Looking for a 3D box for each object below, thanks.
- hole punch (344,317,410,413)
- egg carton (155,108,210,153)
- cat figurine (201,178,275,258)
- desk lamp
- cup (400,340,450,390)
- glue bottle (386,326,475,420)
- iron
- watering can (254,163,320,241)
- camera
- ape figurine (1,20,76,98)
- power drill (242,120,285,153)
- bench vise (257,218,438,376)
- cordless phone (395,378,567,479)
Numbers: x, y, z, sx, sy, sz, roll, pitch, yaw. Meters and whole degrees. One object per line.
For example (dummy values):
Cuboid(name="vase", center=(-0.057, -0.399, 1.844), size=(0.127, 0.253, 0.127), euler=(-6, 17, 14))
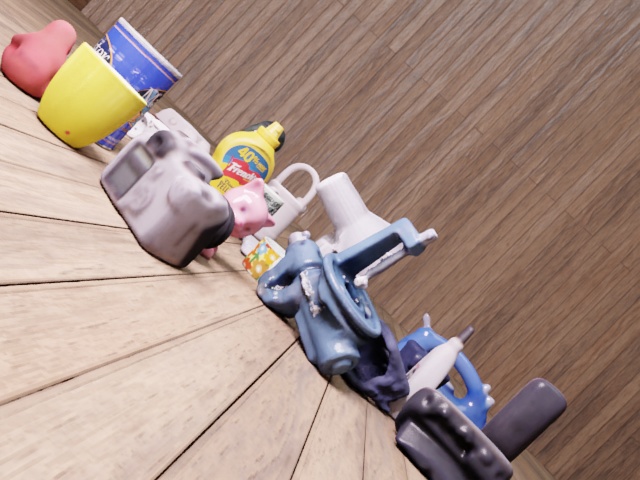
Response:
Cuboid(name="hole punch", center=(0.082, 0.170, 0.810), size=(0.101, 0.091, 0.108), euler=(43, 2, -28))
Cuboid(name="egg carton", center=(-0.324, -0.240, 1.332), size=(0.150, 0.069, 0.108), euler=(46, 3, 31))
Cuboid(name="cat figurine", center=(-0.121, -0.043, 0.719), size=(0.128, 0.117, 0.067), euler=(44, 2, -6))
Cuboid(name="desk lamp", center=(0.009, 0.004, 0.980), size=(0.204, 0.213, 0.118), euler=(44, 2, -13))
Cuboid(name="cup", center=(0.145, 0.222, 0.927), size=(0.091, 0.095, 0.118), euler=(45, 2, 26))
Cuboid(name="glue bottle", center=(0.162, 0.189, 0.836), size=(0.037, 0.173, 0.078), euler=(44, 2, 2))
Cuboid(name="iron", center=(0.228, 0.264, 1.041), size=(0.258, 0.141, 0.119), euler=(45, 2, 12))
Cuboid(name="watering can", center=(-0.082, -0.088, 1.274), size=(0.101, 0.194, 0.173), euler=(44, 2, -2))
Cuboid(name="camera", center=(-0.138, -0.041, 0.611), size=(0.142, 0.100, 0.137), euler=(46, 3, 38))
Cuboid(name="ape figurine", center=(-0.320, -0.216, 0.669), size=(0.078, 0.092, 0.076), euler=(44, 2, -7))
Cuboid(name="power drill", center=(-0.153, -0.161, 1.158), size=(0.076, 0.208, 0.229), euler=(44, 2, -5))
Cuboid(name="bench vise", center=(0.029, 0.033, 0.731), size=(0.207, 0.219, 0.122), euler=(45, 2, 25))
Cuboid(name="cordless phone", center=(0.195, 0.220, 0.708), size=(0.147, 0.185, 0.094), euler=(45, 2, 12))
